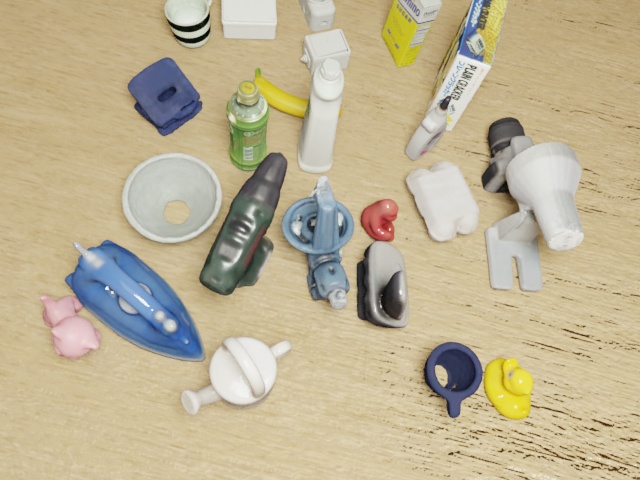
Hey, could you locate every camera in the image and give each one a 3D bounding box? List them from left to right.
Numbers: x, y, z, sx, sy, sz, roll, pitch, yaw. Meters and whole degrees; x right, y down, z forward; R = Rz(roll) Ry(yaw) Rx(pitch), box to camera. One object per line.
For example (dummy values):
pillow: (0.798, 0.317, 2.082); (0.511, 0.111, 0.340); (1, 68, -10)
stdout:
camera: (0.388, -0.171, 1.108); (0.143, 0.101, 0.137); (-3, 70, -8)

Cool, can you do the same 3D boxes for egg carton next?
egg carton: (0.229, -0.072, 1.068); (0.107, 0.069, 0.150); (-19, 73, -13)

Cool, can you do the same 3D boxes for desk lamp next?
desk lamp: (0.377, -0.035, 0.996); (0.118, 0.213, 0.203); (2, 70, -6)

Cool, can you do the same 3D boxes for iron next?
iron: (-0.284, 0.096, 0.901); (0.258, 0.141, 0.119); (37, 70, 7)

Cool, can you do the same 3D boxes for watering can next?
watering can: (-0.120, 0.202, 0.855); (0.101, 0.194, 0.173); (36, 70, 7)

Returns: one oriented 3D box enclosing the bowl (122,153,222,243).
bowl: (-0.253, -0.064, 1.000); (0.167, 0.074, 0.167); (2, 70, -6)

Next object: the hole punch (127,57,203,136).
hole punch: (-0.284, -0.267, 1.063); (0.101, 0.091, 0.109); (44, 71, 9)

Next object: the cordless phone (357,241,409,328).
cordless phone: (0.119, 0.062, 0.942); (0.094, 0.185, 0.147); (-2, 70, -7)

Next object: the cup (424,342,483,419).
cup: (0.209, 0.233, 0.939); (0.092, 0.095, 0.118); (5, 69, -5)

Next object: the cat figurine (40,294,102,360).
cat figurine: (-0.390, 0.135, 0.886); (0.067, 0.117, 0.127); (-37, 78, -18)

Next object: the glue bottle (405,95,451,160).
glue bottle: (0.210, -0.214, 1.062); (0.078, 0.173, 0.037); (-41, 79, -19)

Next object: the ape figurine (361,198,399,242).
ape figurine: (0.115, -0.044, 1.031); (0.076, 0.092, 0.078); (30, 69, 5)

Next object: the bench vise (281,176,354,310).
bench vise: (0.019, -0.002, 0.935); (0.122, 0.219, 0.207); (-30, 76, -16)

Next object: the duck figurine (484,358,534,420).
duck figurine: (0.325, 0.245, 0.954); (0.077, 0.086, 0.104); (-13, 72, -11)

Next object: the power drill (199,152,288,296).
power drill: (-0.117, -0.008, 0.925); (0.075, 0.208, 0.230); (24, 69, 2)
